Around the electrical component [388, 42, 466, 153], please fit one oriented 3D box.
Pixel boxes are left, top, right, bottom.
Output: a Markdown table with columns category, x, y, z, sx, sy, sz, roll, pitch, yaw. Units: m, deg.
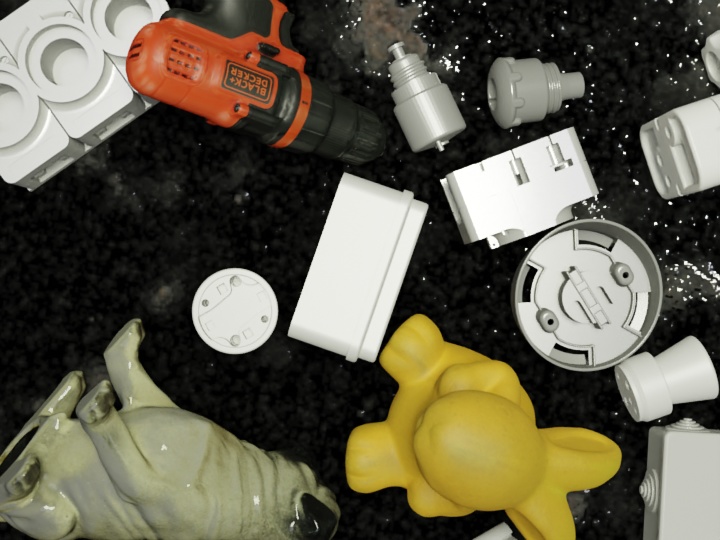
| category | x | y | z | sx | sy | sz | roll | pitch | yaw |
| --- | --- | --- | --- | --- | --- | --- | --- | --- | --- |
| electrical component | 0.041 | -0.116 | 0.724 | 0.040 | 0.040 | 0.078 | -25 | 90 | -1 |

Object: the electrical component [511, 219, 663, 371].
| category | x | y | z | sx | sy | sz | roll | pitch | yaw |
| --- | --- | --- | --- | --- | --- | --- | --- | --- | --- |
| electrical component | 0.148 | 0.017 | 0.713 | 0.099 | 0.064 | 0.099 | 0 | 89 | -1 |

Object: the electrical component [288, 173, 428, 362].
| category | x | y | z | sx | sy | sz | roll | pitch | yaw |
| --- | --- | --- | --- | --- | --- | --- | --- | --- | --- |
| electrical component | 0.000 | 0.000 | 0.704 | 0.057 | 0.078 | 0.113 | 19 | 89 | 2 |

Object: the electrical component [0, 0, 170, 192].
| category | x | y | z | sx | sy | sz | roll | pitch | yaw |
| --- | --- | --- | --- | --- | --- | --- | --- | --- | --- |
| electrical component | -0.189 | -0.132 | 0.708 | 0.150 | 0.062 | 0.089 | -35 | 90 | -1 |

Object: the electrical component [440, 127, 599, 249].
| category | x | y | z | sx | sy | sz | roll | pitch | yaw |
| --- | --- | --- | --- | --- | --- | --- | --- | --- | --- |
| electrical component | 0.107 | -0.051 | 0.720 | 0.089 | 0.050 | 0.055 | -21 | 90 | -1 |

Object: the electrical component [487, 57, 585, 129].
| category | x | y | z | sx | sy | sz | roll | pitch | yaw |
| --- | --- | --- | --- | --- | --- | --- | --- | --- | --- |
| electrical component | 0.119 | -0.121 | 0.725 | 0.062 | 0.048 | 0.048 | -7 | 90 | -8 |

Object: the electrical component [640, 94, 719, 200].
| category | x | y | z | sx | sy | sz | roll | pitch | yaw |
| --- | --- | --- | --- | --- | --- | --- | --- | --- | --- |
| electrical component | 0.229 | -0.083 | 0.701 | 0.059 | 0.095 | 0.053 | -18 | 90 | -1 |

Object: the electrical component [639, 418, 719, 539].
| category | x | y | z | sx | sy | sz | roll | pitch | yaw |
| --- | --- | --- | --- | --- | --- | --- | --- | --- | --- |
| electrical component | 0.239 | 0.151 | 0.722 | 0.100 | 0.048 | 0.099 | 3 | 89 | -1 |

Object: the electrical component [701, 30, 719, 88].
| category | x | y | z | sx | sy | sz | roll | pitch | yaw |
| --- | --- | --- | --- | --- | --- | --- | --- | --- | --- |
| electrical component | 0.268 | -0.149 | 0.728 | 0.062 | 0.043 | 0.043 | -22 | 90 | -3 |

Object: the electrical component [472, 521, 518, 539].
| category | x | y | z | sx | sy | sz | roll | pitch | yaw |
| --- | --- | --- | --- | --- | --- | --- | --- | --- | --- |
| electrical component | 0.086 | 0.196 | 0.724 | 0.046 | 0.040 | 0.040 | -30 | 90 | -7 |

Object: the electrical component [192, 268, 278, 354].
| category | x | y | z | sx | sy | sz | roll | pitch | yaw |
| --- | --- | --- | --- | --- | --- | --- | --- | --- | --- |
| electrical component | -0.081 | 0.027 | 0.717 | 0.055 | 0.047 | 0.055 | 0 | 89 | -1 |

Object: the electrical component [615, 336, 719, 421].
| category | x | y | z | sx | sy | sz | roll | pitch | yaw |
| --- | --- | --- | --- | --- | --- | --- | --- | --- | --- |
| electrical component | 0.206 | 0.074 | 0.724 | 0.055 | 0.045 | 0.045 | -19 | 90 | -1 |
